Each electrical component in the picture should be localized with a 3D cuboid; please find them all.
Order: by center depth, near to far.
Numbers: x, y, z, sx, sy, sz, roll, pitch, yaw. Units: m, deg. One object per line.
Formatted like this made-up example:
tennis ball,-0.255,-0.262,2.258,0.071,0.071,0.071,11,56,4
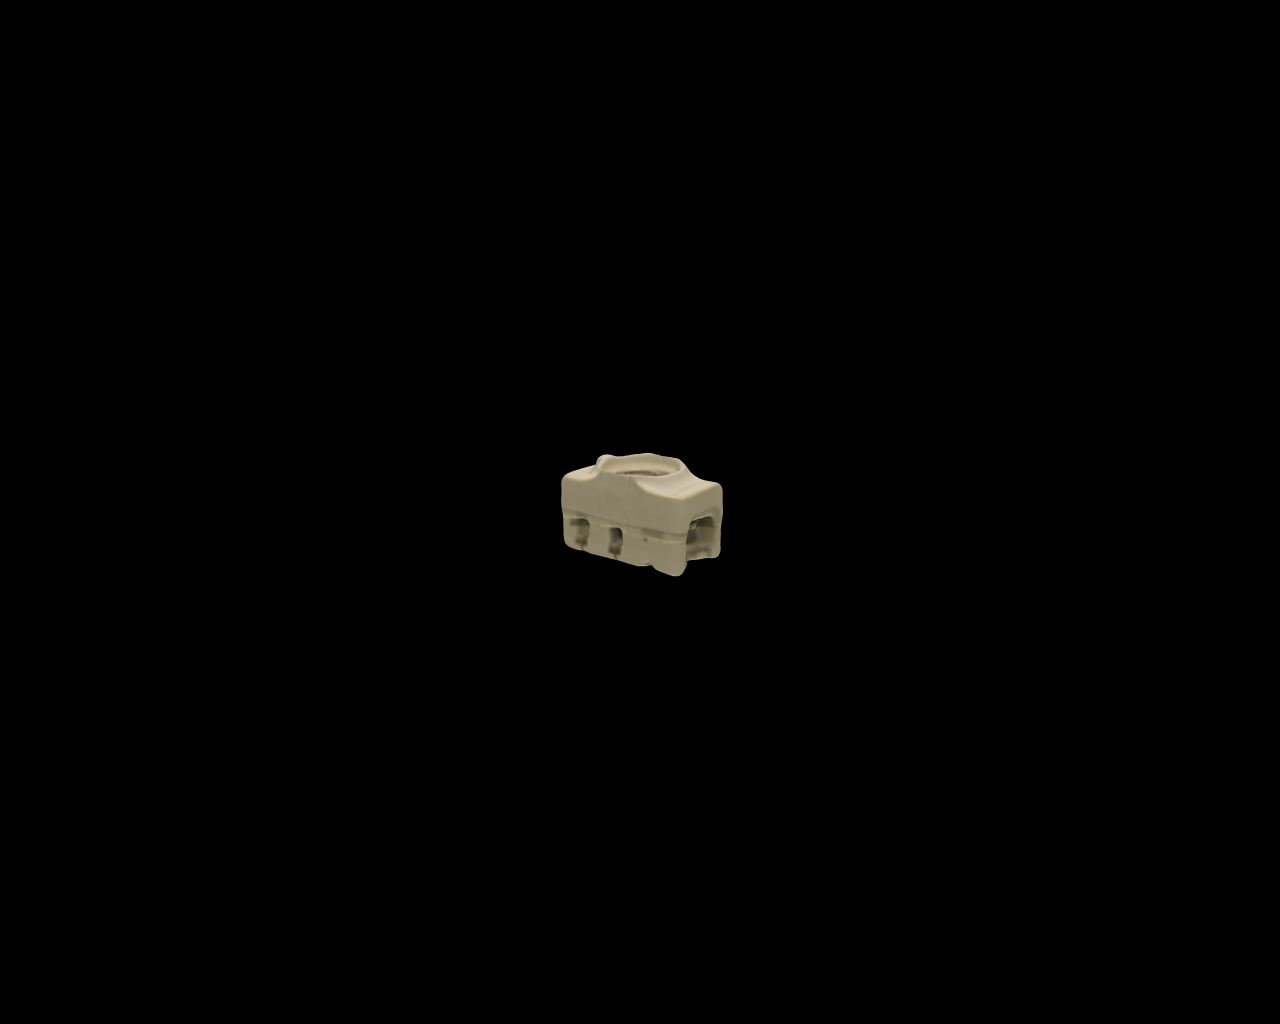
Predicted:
electrical component,0.001,-0.003,0.650,0.089,0.055,0.050,14,22,36
